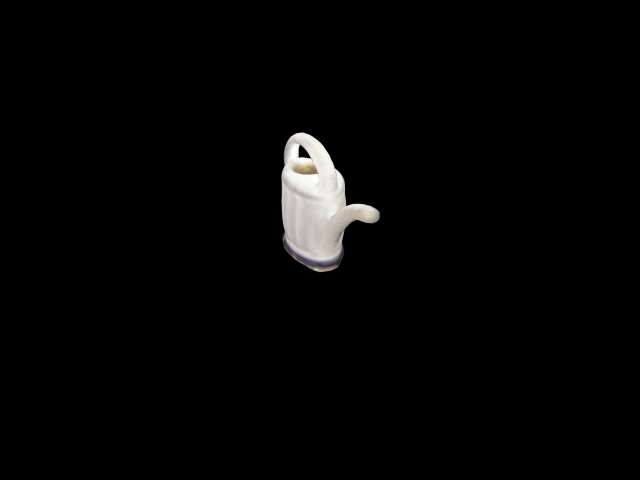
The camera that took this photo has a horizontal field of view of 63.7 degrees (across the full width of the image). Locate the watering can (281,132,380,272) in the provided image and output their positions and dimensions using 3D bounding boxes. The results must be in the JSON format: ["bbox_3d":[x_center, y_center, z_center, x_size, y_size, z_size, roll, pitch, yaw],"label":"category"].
[{"bbox_3d":[0.003,-0.043,0.850,0.104,0.219,0.354,-11,33,-17],"label":"watering can"}]
